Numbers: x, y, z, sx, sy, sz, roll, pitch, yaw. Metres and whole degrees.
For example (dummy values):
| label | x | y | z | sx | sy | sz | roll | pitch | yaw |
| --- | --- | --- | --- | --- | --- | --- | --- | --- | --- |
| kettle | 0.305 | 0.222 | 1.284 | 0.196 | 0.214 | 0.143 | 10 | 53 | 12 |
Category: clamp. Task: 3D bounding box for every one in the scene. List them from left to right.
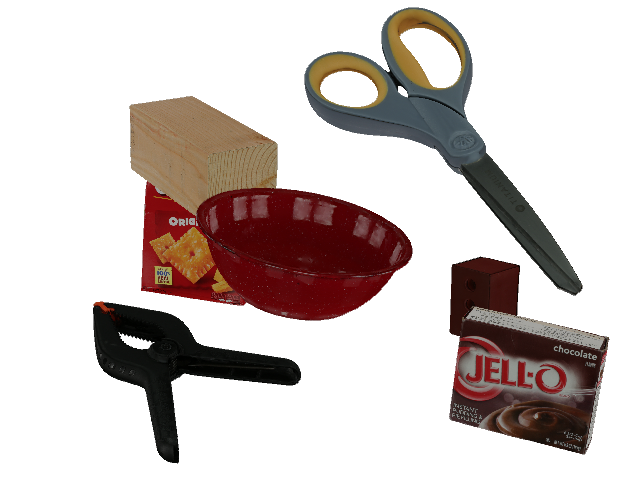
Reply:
| label | x | y | z | sx | sy | sz | roll | pitch | yaw |
| --- | --- | --- | --- | --- | --- | --- | --- | --- | --- |
| clamp | -0.133 | 0.112 | 0.998 | 0.164 | 0.036 | 0.210 | -22 | 42 | -37 |

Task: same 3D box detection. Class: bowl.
| label | x | y | z | sx | sy | sz | roll | pitch | yaw |
| --- | --- | --- | --- | --- | --- | --- | --- | --- | --- |
| bowl | -0.016 | 0.015 | 0.793 | 0.162 | 0.055 | 0.162 | 10 | 21 | -4 |

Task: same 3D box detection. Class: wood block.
| label | x | y | z | sx | sy | sz | roll | pitch | yaw |
| --- | --- | --- | --- | --- | --- | --- | --- | --- | --- |
| wood block | -0.143 | -0.099 | 1.273 | 0.090 | 0.090 | 0.206 | -13 | 28 | -32 |

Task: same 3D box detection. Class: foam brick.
| label | x | y | z | sx | sy | sz | roll | pitch | yaw |
| --- | --- | --- | --- | --- | --- | --- | --- | --- | --- |
| foam brick | 0.170 | 0.062 | 1.108 | 0.051 | 0.078 | 0.053 | -14 | 19 | -42 |

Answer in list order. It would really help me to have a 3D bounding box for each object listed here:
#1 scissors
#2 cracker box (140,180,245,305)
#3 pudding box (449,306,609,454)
| label | x | y | z | sx | sy | sz | roll | pitch | yaw |
| --- | --- | --- | --- | --- | --- | --- | --- | --- | --- |
| scissors | 0.048 | -0.043 | 0.510 | 0.096 | 0.202 | 0.016 | -13 | -41 | 2 |
| cracker box | -0.178 | -0.019 | 1.593 | 0.164 | 0.214 | 0.072 | 9 | 20 | 9 |
| pudding box | 0.163 | 0.108 | 0.840 | 0.114 | 0.090 | 0.039 | 11 | 21 | 18 |
